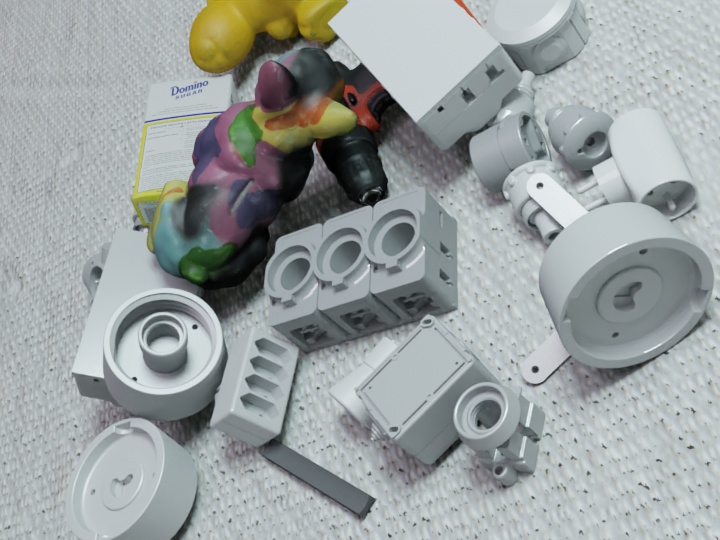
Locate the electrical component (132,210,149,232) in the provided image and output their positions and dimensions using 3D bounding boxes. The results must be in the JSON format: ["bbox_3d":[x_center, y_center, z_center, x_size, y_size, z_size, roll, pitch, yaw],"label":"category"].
[{"bbox_3d":[-0.213,-0.048,1.104,0.043,0.043,0.062,-8,57,34],"label":"electrical component"}]

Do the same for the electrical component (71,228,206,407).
[{"bbox_3d":[-0.198,0.047,0.989,0.089,0.061,0.150,11,60,-1],"label":"electrical component"}]

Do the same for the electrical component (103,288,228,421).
[{"bbox_3d":[-0.165,0.066,0.910,0.108,0.060,0.108,3,61,-5],"label":"electrical component"}]

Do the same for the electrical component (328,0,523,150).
[{"bbox_3d":[0.055,-0.182,0.902,0.089,0.062,0.150,-43,54,8],"label":"electrical component"}]

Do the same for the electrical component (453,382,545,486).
[{"bbox_3d":[0.095,0.107,0.739,0.048,0.055,0.066,-4,58,37],"label":"electrical component"}]

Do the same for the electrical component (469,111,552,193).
[{"bbox_3d":[0.121,-0.093,0.865,0.047,0.055,0.055,-22,49,30],"label":"electrical component"}]

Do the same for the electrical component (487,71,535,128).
[{"bbox_3d":[0.131,-0.140,0.903,0.035,0.035,0.061,6,62,41],"label":"electrical component"}]

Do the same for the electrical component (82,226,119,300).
[{"bbox_3d":[-0.241,-0.004,1.078,0.077,0.044,0.079,24,114,45],"label":"electrical component"}]

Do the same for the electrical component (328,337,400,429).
[{"bbox_3d":[0.013,0.085,0.832,0.065,0.044,0.044,-48,43,-7],"label":"electrical component"}]

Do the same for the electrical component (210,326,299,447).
[{"bbox_3d":[-0.096,0.104,0.898,0.076,0.047,0.083,-37,33,46],"label":"electrical component"}]

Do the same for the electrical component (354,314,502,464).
[{"bbox_3d":[0.048,0.093,0.782,0.096,0.061,0.061,-45,43,3],"label":"electrical component"}]

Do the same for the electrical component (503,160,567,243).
[{"bbox_3d":[0.140,-0.050,0.826,0.048,0.048,0.062,-29,53,19],"label":"electrical component"}]

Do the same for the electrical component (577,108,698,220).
[{"bbox_3d":[0.198,-0.069,0.793,0.079,0.043,0.077,-28,46,20],"label":"electrical component"}]

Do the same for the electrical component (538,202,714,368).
[{"bbox_3d":[0.172,0.005,0.717,0.108,0.108,0.060,-37,38,12],"label":"electrical component"}]

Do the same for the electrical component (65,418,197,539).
[{"bbox_3d":[-0.186,0.185,0.902,0.108,0.060,0.108,-21,49,26],"label":"electrical component"}]

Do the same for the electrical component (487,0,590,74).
[{"bbox_3d":[0.154,-0.213,0.926,0.080,0.051,0.080,-21,50,26],"label":"electrical component"}]

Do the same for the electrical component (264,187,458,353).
[{"bbox_3d":[0.000,0.000,0.887,0.150,0.062,0.089,-18,51,28],"label":"electrical component"}]

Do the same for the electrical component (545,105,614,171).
[{"bbox_3d":[0.168,-0.110,0.846,0.048,0.048,0.062,-44,36,4],"label":"electrical component"}]
